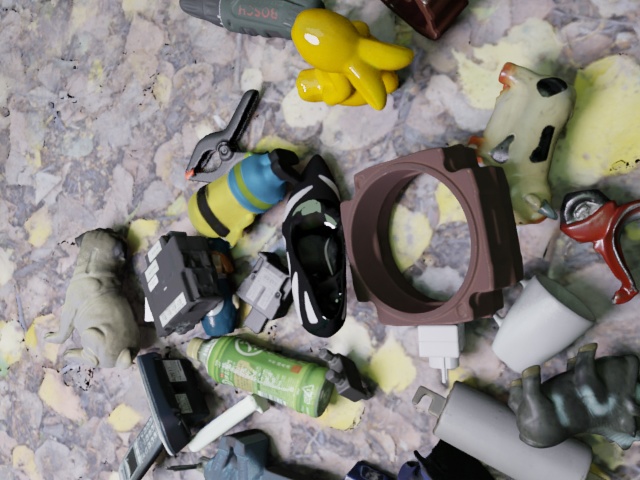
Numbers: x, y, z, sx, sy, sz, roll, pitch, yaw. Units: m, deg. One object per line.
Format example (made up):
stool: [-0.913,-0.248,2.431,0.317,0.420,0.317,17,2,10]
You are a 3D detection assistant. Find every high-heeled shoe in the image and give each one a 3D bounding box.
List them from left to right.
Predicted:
high-heeled shoe: [-0.001,-0.002,0.688,0.086,0.145,0.248,-1,84,-8]

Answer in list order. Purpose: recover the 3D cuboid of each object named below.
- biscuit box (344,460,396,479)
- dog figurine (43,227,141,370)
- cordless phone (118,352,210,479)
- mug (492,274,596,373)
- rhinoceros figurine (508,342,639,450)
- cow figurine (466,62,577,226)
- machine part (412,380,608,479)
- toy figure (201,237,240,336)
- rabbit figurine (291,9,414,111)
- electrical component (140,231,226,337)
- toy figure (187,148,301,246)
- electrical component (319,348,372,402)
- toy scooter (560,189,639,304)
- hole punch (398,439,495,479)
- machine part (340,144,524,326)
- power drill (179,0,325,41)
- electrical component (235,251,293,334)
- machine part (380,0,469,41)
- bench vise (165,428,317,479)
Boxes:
biscuit box: [0.037,0.407,0.729,0.063,0.059,0.202,21,97,19]
dog figurine: [-0.327,0.087,0.836,0.173,0.121,0.190,19,95,19]
cordless phone: [-0.263,0.278,0.819,0.184,0.088,0.147,-53,48,19]
mug: [0.249,0.099,0.643,0.110,0.081,0.107,37,111,14]
rhinoceros figurine: [0.309,0.177,0.600,0.190,0.073,0.112,-11,59,-5]
cow figurine: [0.244,-0.101,0.646,0.127,0.085,0.194,25,98,25]
machine part: [0.229,0.241,0.650,0.243,0.079,0.079,24,98,20]
toy figure: [-0.154,0.064,0.807,0.064,0.058,0.154,-4,86,-16]
rabbit figurine: [0.028,-0.224,0.679,0.162,0.173,0.122,35,97,21]
electrical component: [-0.202,0.056,0.772,0.115,0.058,0.134,-39,62,33]
toy figure: [-0.111,-0.068,0.766,0.180,0.082,0.089,-34,117,31]
electrical component: [0.035,0.184,0.730,0.021,0.094,0.063,-39,39,16]
toy scooter: [0.372,0.001,0.600,0.184,0.075,0.135,-9,86,23]
hole punch: [0.152,0.318,0.663,0.092,0.116,0.142,-44,75,23]
machine part: [0.126,-0.001,0.646,0.202,0.087,0.201,-11,88,47]
power drill: [-0.083,-0.397,0.770,0.232,0.086,0.207,26,95,17]
electrical component: [-0.081,0.082,0.783,0.075,0.047,0.119,38,100,17]
machine part: [0.101,-0.327,0.656,0.179,0.179,0.056,46,102,15]
bench vise: [-0.099,0.400,0.750,0.224,0.128,0.240,6,85,20]
